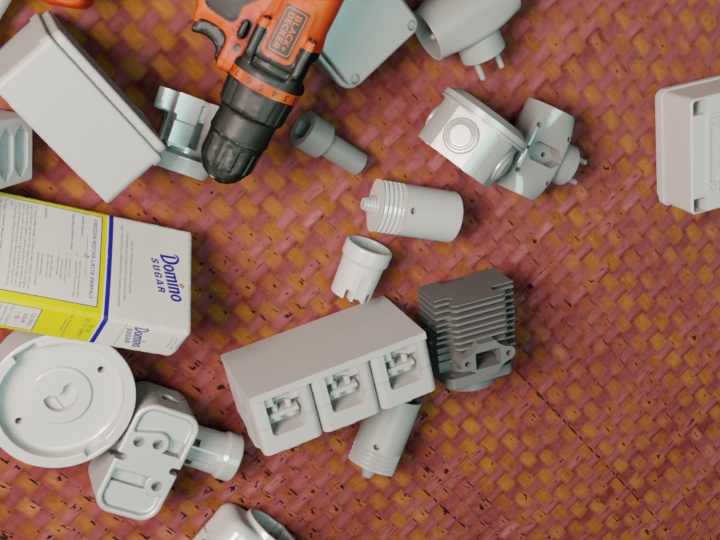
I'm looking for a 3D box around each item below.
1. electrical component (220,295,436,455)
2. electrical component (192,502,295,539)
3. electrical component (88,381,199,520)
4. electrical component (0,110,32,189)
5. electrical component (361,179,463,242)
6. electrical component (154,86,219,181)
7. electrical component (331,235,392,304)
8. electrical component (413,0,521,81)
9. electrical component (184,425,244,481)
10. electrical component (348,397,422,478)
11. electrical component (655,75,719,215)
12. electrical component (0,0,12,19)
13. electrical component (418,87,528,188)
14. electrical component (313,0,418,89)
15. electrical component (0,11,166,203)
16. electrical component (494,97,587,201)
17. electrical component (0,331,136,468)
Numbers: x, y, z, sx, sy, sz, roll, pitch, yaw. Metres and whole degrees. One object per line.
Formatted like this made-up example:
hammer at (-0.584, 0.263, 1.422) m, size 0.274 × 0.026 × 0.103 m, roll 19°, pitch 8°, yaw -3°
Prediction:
electrical component at (-0.025, 0.087, 0.879) m, size 0.150 × 0.089 × 0.061 m, roll -20°, pitch 115°, yaw -15°
electrical component at (-0.092, 0.246, 0.929) m, size 0.095 × 0.054 × 0.059 m, roll 40°, pitch 90°, yaw -28°
electrical component at (-0.174, 0.140, 0.854) m, size 0.054 × 0.059 × 0.095 m, roll 24°, pitch 98°, yaw -27°
electrical component at (-0.278, -0.082, 0.730) m, size 0.076 × 0.083 × 0.047 m, roll 11°, pitch 108°, yaw 15°
electrical component at (0.039, -0.049, 0.883) m, size 0.081 × 0.043 × 0.043 m, roll 7°, pitch 105°, yaw -24°
electrical component at (-0.126, -0.099, 0.798) m, size 0.066 × 0.048 × 0.055 m, roll 18°, pitch 93°, yaw -26°
electrical component at (0.000, 0.000, 0.888) m, size 0.040 × 0.040 × 0.046 m, roll 14°, pitch 109°, yaw -26°
electrical component at (0.091, -0.189, 0.855) m, size 0.077 × 0.043 × 0.079 m, roll -34°, pitch 117°, yaw -8°
electrical component at (-0.125, 0.149, 0.890) m, size 0.046 × 0.040 × 0.040 m, roll 22°, pitch 99°, yaw -21°
electrical component at (0.020, 0.145, 0.944) m, size 0.043 × 0.043 × 0.081 m, roll 15°, pitch 102°, yaw -26°
electrical component at (0.327, -0.117, 0.970) m, size 0.109 × 0.056 × 0.108 m, roll -15°, pitch 113°, yaw -17°
electrical component at (-0.261, -0.169, 0.720) m, size 0.044 × 0.044 × 0.065 m, roll 18°, pitch 106°, yaw -27°
electrical component at (0.090, -0.107, 0.864) m, size 0.080 × 0.080 × 0.051 m, roll 32°, pitch 100°, yaw -28°
electrical component at (-0.020, -0.200, 0.798) m, size 0.078 × 0.057 × 0.113 m, roll -44°, pitch 118°, yaw -3°
electrical component at (-0.193, -0.112, 0.729) m, size 0.056 × 0.108 × 0.108 m, roll -41°, pitch 118°, yaw -1°
electrical component at (0.160, -0.096, 0.916) m, size 0.079 × 0.043 × 0.077 m, roll 20°, pitch 99°, yaw -28°
electrical component at (-0.229, 0.087, 0.812) m, size 0.108 × 0.060 × 0.108 m, roll -7°, pitch 111°, yaw -20°
